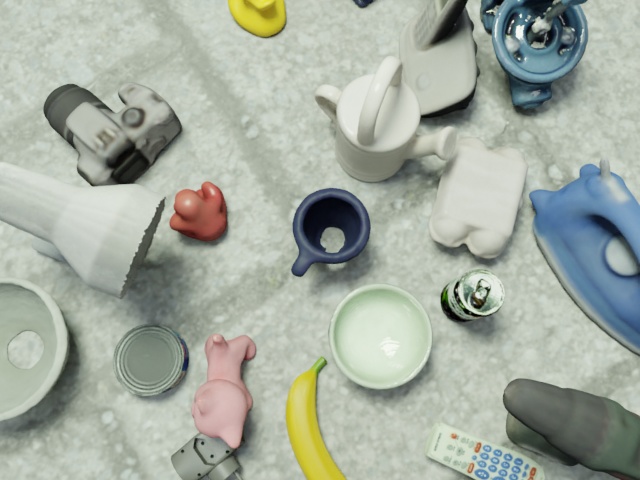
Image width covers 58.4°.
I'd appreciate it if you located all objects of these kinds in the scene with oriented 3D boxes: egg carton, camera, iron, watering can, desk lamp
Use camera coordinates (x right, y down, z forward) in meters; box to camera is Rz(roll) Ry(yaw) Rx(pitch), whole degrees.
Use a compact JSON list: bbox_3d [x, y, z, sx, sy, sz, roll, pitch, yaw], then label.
[{"bbox_3d":[0.202,-0.055,0.728,0.107,0.069,0.150,16,78,4],"label":"egg carton"},{"bbox_3d":[-0.277,-0.153,0.734,0.136,0.101,0.143,40,81,8],"label":"camera"},{"bbox_3d":[0.364,0.024,0.674,0.118,0.141,0.258,-27,79,-5],"label":"iron"},{"bbox_3d":[0.077,-0.146,0.684,0.173,0.194,0.101,5,78,1],"label":"watering can"},{"bbox_3d":[-0.264,-0.013,0.646,0.203,0.213,0.118,20,79,5],"label":"desk lamp"}]

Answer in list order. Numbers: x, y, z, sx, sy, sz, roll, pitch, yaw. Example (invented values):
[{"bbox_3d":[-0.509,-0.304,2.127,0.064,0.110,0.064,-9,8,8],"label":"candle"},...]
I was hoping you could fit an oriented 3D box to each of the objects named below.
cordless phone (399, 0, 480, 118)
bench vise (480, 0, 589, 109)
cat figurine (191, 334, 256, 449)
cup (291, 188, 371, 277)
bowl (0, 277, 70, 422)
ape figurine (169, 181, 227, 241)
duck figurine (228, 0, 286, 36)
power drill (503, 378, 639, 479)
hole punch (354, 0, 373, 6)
[{"bbox_3d":[0.157,-0.249,0.711,0.094,0.185,0.147,-7,78,-1],"label":"cordless phone"},{"bbox_3d":[0.257,-0.293,0.703,0.121,0.220,0.207,-26,79,-5],"label":"bench vise"},{"bbox_3d":[-0.113,0.169,0.656,0.067,0.118,0.128,-2,78,0],"label":"cat figurine"},{"bbox_3d":[0.006,0.003,0.703,0.091,0.095,0.118,35,80,7],"label":"cup"},{"bbox_3d":[-0.372,0.131,0.686,0.167,0.075,0.167,0,78,0],"label":"bowl"},{"bbox_3d":[-0.155,-0.038,0.714,0.078,0.092,0.076,-29,79,-6],"label":"ape figurine"},{"bbox_3d":[-0.091,-0.343,0.783,0.077,0.086,0.104,-32,79,-6],"label":"duck figurine"},{"bbox_3d":[0.274,0.203,0.602,0.229,0.208,0.076,22,79,5],"label":"power drill"},{"bbox_3d":[0.064,-0.403,0.793,0.101,0.091,0.109,43,81,9],"label":"hole punch"}]
